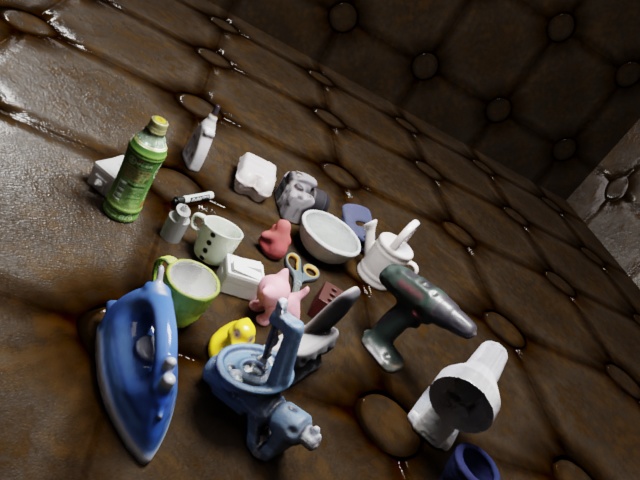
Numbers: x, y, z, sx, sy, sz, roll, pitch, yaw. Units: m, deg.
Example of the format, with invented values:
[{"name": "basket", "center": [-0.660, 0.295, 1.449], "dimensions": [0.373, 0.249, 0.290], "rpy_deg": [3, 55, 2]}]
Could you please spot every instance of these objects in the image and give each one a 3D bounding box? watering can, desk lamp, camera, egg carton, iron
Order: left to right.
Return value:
[{"name": "iron", "center": [-0.235, 0.162, 0.809], "dimensions": [0.119, 0.141, 0.257], "rpy_deg": [13, 34, -34]}, {"name": "egg carton", "center": [-0.168, -0.163, 1.483], "dimensions": [0.107, 0.069, 0.150], "rpy_deg": [25, 29, -18]}, {"name": "camera", "center": [-0.036, -0.112, 1.510], "dimensions": [0.137, 0.100, 0.143], "rpy_deg": [20, 31, -26]}, {"name": "watering can", "center": [0.176, 0.021, 1.426], "dimensions": [0.173, 0.194, 0.101], "rpy_deg": [31, 27, -6]}, {"name": "desk lamp", "center": [0.259, 0.289, 1.066], "dimensions": [0.118, 0.213, 0.204], "rpy_deg": [40, 28, 12]}]

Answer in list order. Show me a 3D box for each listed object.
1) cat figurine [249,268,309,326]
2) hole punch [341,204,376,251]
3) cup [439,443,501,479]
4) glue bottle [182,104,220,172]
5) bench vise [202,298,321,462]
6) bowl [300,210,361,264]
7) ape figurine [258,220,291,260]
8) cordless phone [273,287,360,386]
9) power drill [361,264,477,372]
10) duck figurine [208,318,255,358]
[{"name": "cat figurine", "center": [-0.076, 0.107, 1.097], "dimensions": [0.128, 0.117, 0.067], "rpy_deg": [8, 37, -40]}, {"name": "hole punch", "center": [0.099, -0.034, 1.543], "dimensions": [0.109, 0.091, 0.101], "rpy_deg": [8, 37, -40]}, {"name": "cup", "center": [0.255, 0.421, 0.979], "dimensions": [0.117, 0.095, 0.092], "rpy_deg": [46, 30, 22]}, {"name": "glue bottle", "center": [-0.282, -0.255, 1.393], "dimensions": [0.037, 0.173, 0.078], "rpy_deg": [11, 35, -37]}, {"name": "bench vise", "center": [-0.059, 0.202, 0.852], "dimensions": [0.207, 0.219, 0.122], "rpy_deg": [36, 27, 4]}, {"name": "bowl", "center": [0.013, 0.005, 1.404], "dimensions": [0.168, 0.074, 0.167], "rpy_deg": [26, 28, -15]}, {"name": "ape figurine", "center": [-0.094, -0.008, 1.290], "dimensions": [0.078, 0.092, 0.076], "rpy_deg": [20, 30, -25]}, {"name": "cordless phone", "center": [-0.011, 0.155, 1.018], "dimensions": [0.094, 0.185, 0.148], "rpy_deg": [41, 28, 14]}, {"name": "power drill", "center": [0.187, 0.171, 1.182], "dimensions": [0.076, 0.208, 0.229], "rpy_deg": [-5, 46, -50]}, {"name": "duck figurine", "center": [-0.139, 0.167, 0.967], "dimensions": [0.078, 0.086, 0.104], "rpy_deg": [25, 29, -18]}]
